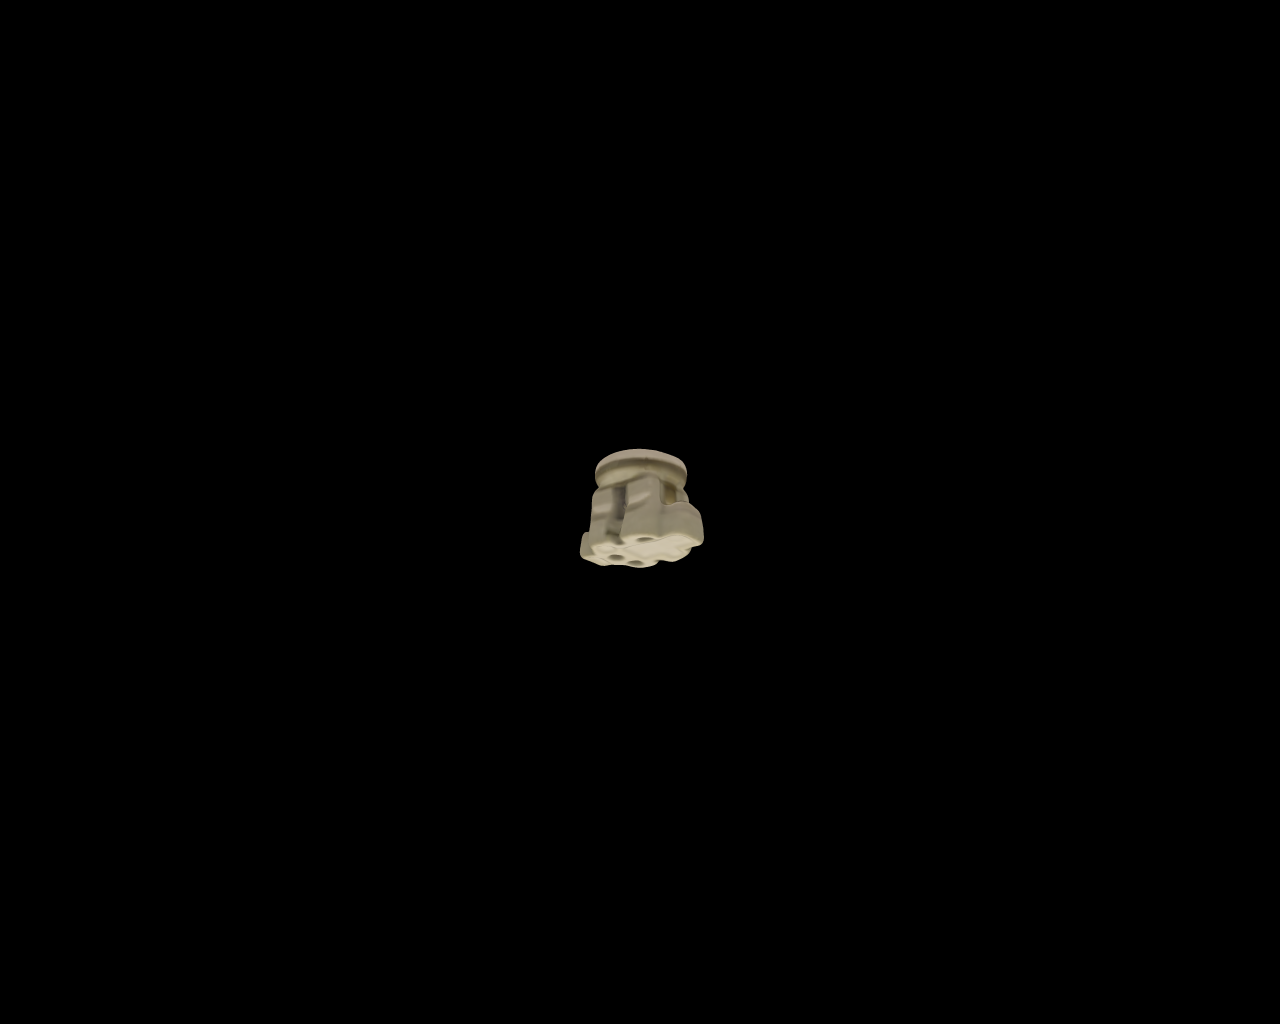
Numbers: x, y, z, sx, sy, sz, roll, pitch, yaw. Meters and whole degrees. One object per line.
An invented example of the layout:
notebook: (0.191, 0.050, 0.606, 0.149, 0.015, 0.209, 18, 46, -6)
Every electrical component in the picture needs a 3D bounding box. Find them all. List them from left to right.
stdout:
electrical component: (0.001, -0.003, 0.650, 0.078, 0.057, 0.058, -16, -27, 34)
